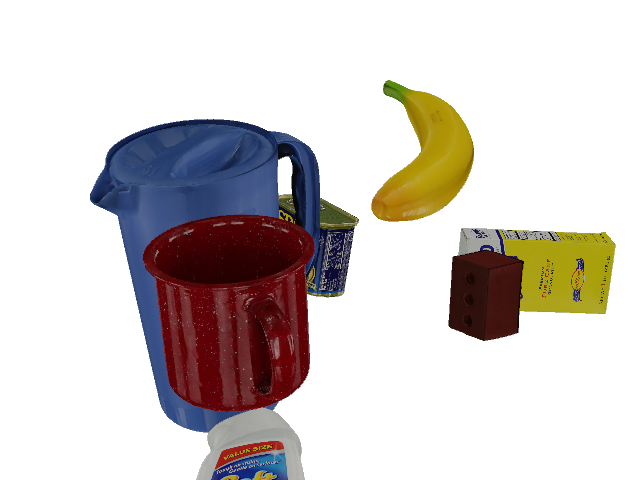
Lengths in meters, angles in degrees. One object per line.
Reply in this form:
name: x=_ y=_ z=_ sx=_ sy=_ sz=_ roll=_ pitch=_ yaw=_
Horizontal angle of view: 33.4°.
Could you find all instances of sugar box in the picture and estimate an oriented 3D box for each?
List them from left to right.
sugar box: x=0.252 y=0.036 z=1.262 sx=0.176 sy=0.093 sz=0.048 roll=0 pitch=20 yaw=-3

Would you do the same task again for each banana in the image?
banana: x=0.074 y=-0.059 z=0.751 sx=0.069 sy=0.037 sz=0.197 roll=5 pitch=30 yaw=3

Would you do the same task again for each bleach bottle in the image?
bleach bottle: x=-0.060 y=0.203 z=0.807 sx=0.102 sy=0.068 sz=0.251 roll=-4 pitch=28 yaw=-3

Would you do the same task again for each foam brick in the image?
foam brick: x=0.165 y=0.054 z=1.068 sx=0.051 sy=0.078 sz=0.053 roll=-12 pitch=20 yaw=-37

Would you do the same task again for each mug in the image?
mug: x=-0.042 y=0.045 z=0.582 sx=0.093 sy=0.081 sz=0.117 roll=-15 pitch=27 yaw=-25

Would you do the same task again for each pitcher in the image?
pitcher: x=-0.083 y=0.028 z=0.874 sx=0.149 sy=0.243 sz=0.145 roll=3 pitch=29 yaw=13

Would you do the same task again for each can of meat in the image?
can of meat: x=-0.010 y=0.005 z=1.139 sx=0.057 sy=0.084 sz=0.102 roll=-4 pitch=21 yaw=-34
